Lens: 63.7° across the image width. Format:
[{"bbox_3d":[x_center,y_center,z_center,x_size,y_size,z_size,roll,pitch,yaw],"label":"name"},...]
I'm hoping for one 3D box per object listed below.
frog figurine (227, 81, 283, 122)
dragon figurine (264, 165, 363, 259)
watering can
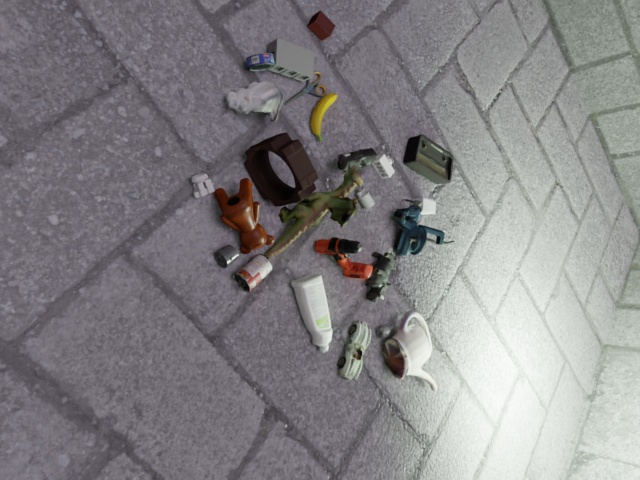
[{"bbox_3d":[-0.198,-0.432,1.556,0.158,0.120,0.141,18,42,-28],"label":"frog figurine"},{"bbox_3d":[0.005,-0.081,1.601,0.120,0.242,0.418,52,55,-29],"label":"dragon figurine"},{"bbox_3d":[0.343,0.440,1.900,0.226,0.104,0.345,-21,101,-38],"label":"watering can"}]
